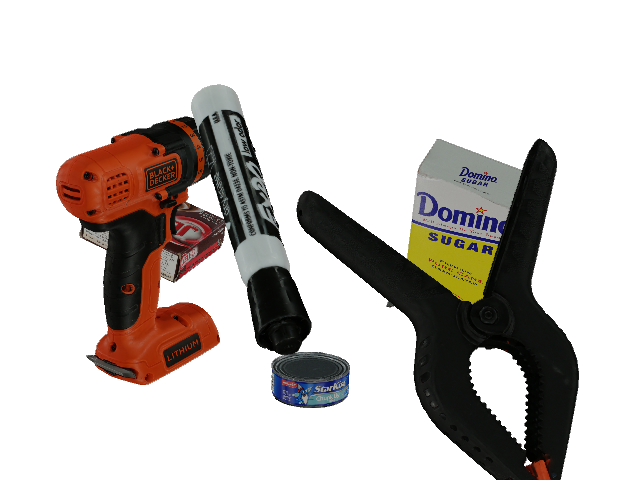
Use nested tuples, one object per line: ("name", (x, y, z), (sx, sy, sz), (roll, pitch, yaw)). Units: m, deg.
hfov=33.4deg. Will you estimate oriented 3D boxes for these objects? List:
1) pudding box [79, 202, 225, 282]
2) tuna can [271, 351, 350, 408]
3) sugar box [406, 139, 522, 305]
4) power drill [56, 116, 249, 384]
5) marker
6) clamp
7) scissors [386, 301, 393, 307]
("pudding box", (-0.162, -0.011, 1.036), (0.113, 0.039, 0.089), (22, 29, 16))
("tuna can", (-0.011, 0.151, 1.158), (0.086, 0.034, 0.086), (1, 14, 0))
("sugar box", (0.120, 0.004, 0.876), (0.093, 0.048, 0.176), (23, -32, 17))
("power drill", (-0.119, 0.002, 0.819), (0.057, 0.188, 0.184), (14, 26, 34))
("marker", (-0.026, -0.010, 0.378), (0.020, 0.121, 0.020), (-12, -40, -10))
("clamp", (0.080, 0.045, 0.610), (0.164, 0.210, 0.036), (-7, -19, -10))
("scissors", (0.130, 0.028, 1.211), (0.201, 0.016, 0.096), (-11, 41, -33))
